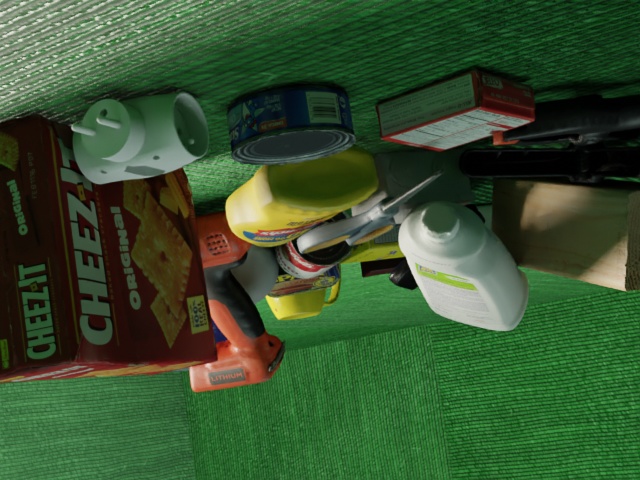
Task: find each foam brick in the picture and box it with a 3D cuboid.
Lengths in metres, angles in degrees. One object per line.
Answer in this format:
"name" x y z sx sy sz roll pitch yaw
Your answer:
"foam brick" 0.090 0.013 1.335 0.078 0.053 0.051 -8 171 -8

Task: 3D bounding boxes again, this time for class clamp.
"clamp" 0.226 -0.069 0.951 0.165 0.036 0.209 3 -175 25
"clamp" 0.216 -0.094 0.817 0.171 0.039 0.120 -8 172 -27

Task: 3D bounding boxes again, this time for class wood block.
"wood block" 0.260 -0.012 1.021 0.090 0.090 0.206 -3 -172 -24

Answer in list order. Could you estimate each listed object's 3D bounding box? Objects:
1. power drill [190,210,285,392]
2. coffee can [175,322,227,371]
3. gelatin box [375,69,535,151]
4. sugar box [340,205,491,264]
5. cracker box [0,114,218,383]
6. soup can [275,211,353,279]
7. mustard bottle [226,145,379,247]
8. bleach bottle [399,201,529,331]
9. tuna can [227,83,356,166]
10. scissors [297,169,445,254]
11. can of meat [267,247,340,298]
"power drill" -0.129 0.064 1.076 0.185 0.187 0.057 -11 -152 25
"coffee can" -0.133 0.076 1.238 0.103 0.140 0.103 -8 171 -1
"gelatin box" 0.097 -0.091 0.759 0.089 0.030 0.073 -16 167 41
"sugar box" 0.117 -0.007 1.256 0.176 0.048 0.093 -3 170 -21
"cracker box" -0.155 0.014 0.762 0.072 0.164 0.213 -13 170 17
"soup can" -0.007 0.001 1.121 0.068 0.068 0.102 -6 171 -13
"mustard bottle" -0.029 -0.032 0.923 0.096 0.058 0.192 -10 173 -23
"bleach bottle" 0.130 0.020 0.961 0.103 0.068 0.250 12 167 17
"tuna can" -0.020 -0.078 0.726 0.086 0.034 0.086 -8 171 -1
"scissors" 0.034 -0.018 0.862 0.096 0.016 0.202 -16 171 -9
"can of meat" -0.029 0.025 1.232 0.102 0.057 0.084 -10 159 4
